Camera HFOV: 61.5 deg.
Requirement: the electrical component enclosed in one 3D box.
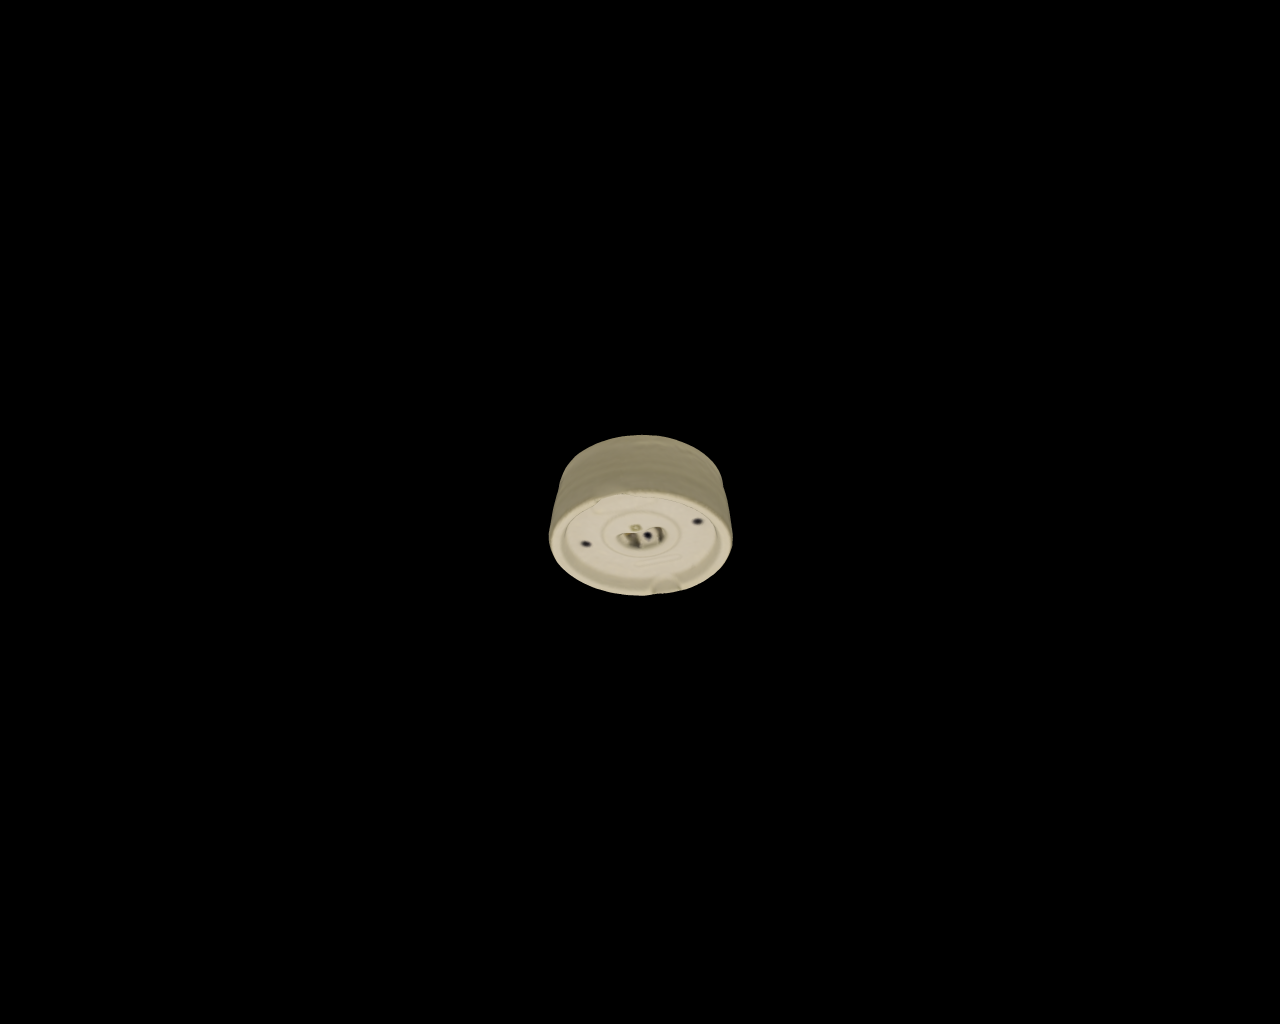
[{"bbox_3d":[0.001,-0.003,0.650,0.108,0.060,0.108,0,-37,0],"label":"electrical component"}]
